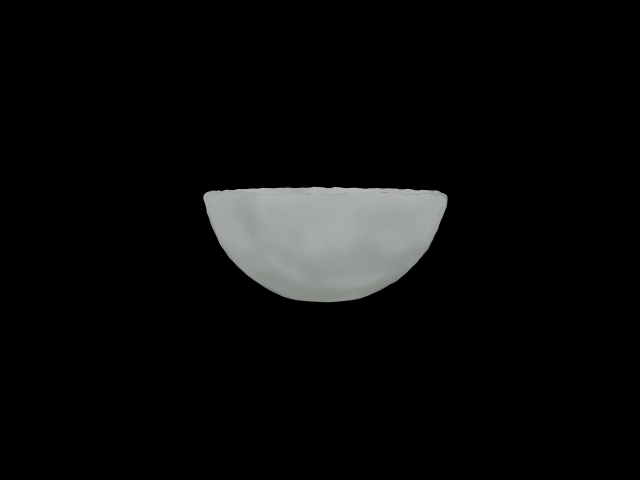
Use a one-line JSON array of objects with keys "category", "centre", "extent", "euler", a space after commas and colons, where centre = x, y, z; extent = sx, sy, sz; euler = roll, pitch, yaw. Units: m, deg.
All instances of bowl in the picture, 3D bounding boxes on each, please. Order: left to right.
[{"category": "bowl", "centre": [0.004, 0.001, 0.400], "extent": [0.167, 0.075, 0.167], "euler": [0, 7, 0]}]
